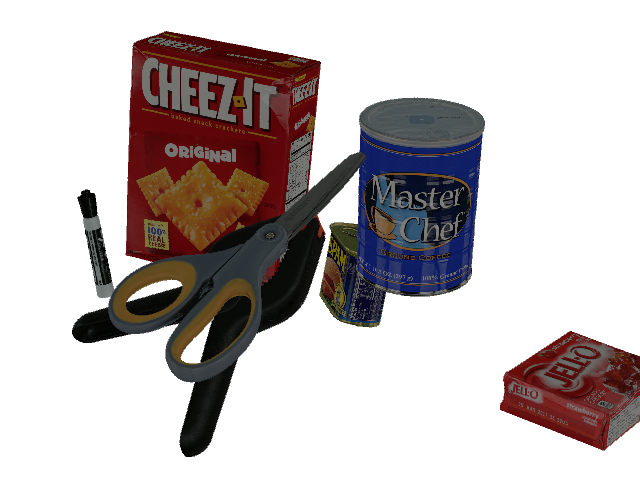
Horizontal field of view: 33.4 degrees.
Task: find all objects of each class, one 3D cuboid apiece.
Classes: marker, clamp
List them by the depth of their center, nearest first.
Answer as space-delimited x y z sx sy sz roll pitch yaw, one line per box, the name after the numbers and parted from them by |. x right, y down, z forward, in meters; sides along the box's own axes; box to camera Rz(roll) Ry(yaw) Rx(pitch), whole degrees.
-0.084 0.047 0.830 0.165 0.209 0.036 30 -21 32 | clamp
-0.241 0.004 1.148 0.020 0.121 0.020 -6 21 2 | marker

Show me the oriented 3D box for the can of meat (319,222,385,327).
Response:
0.038 0.036 1.155 0.057 0.084 0.102 5 18 -16 | can of meat

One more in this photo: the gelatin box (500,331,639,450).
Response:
0.169 0.093 0.682 0.073 0.030 0.089 19 26 37 | gelatin box

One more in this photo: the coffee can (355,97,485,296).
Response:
0.082 -0.038 0.903 0.103 0.140 0.103 0 26 0 | coffee can

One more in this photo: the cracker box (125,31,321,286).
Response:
-0.096 -0.073 1.000 0.164 0.214 0.072 14 25 18 | cracker box

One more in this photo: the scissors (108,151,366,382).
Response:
-0.050 0.002 0.628 0.096 0.016 0.201 12 45 17 | scissors
